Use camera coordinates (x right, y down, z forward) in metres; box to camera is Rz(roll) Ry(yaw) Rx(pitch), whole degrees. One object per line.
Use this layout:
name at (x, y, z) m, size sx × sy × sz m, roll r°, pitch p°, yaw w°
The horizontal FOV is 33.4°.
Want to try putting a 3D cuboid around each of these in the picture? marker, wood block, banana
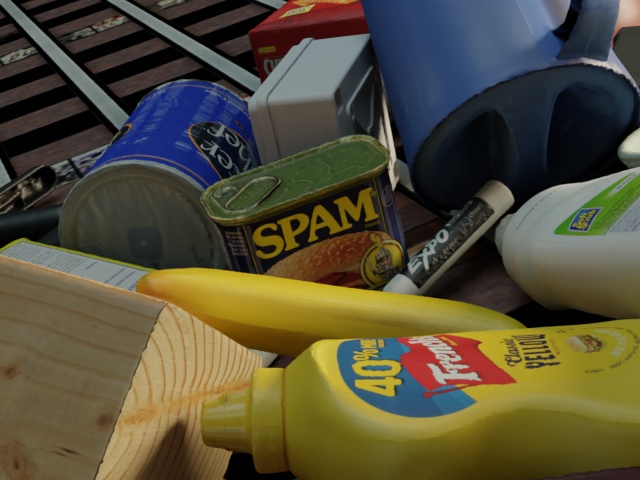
marker at (0.060, 0.012, 0.573) m, size 0.121 × 0.020 × 0.020 m, roll -43°, pitch 35°, yaw -20°
wood block at (-0.144, 0.057, 0.471) m, size 0.206 × 0.090 × 0.090 m, roll 12°, pitch 75°, yaw 28°
banana at (0.015, 0.038, 0.507) m, size 0.198 × 0.069 × 0.037 m, roll 6°, pitch 70°, yaw 5°

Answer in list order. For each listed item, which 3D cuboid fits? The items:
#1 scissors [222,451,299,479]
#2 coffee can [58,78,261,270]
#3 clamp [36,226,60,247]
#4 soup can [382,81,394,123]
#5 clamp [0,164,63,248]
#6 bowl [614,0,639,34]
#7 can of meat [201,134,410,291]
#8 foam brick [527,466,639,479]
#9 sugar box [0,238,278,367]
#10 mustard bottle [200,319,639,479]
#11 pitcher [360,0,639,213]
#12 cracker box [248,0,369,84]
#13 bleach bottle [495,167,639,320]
scissors at (0.038, 0.092, 0.461) m, size 0.202 × 0.016 × 0.096 m, roll -1°, pitch 29°, yaw 26°
coffee can at (-0.093, -0.030, 0.675) m, size 0.103 × 0.103 × 0.140 m, roll -9°, pitch 27°, yaw 13°
clamp at (-0.241, 0.052, 0.666) m, size 0.164 × 0.036 × 0.210 m, roll -8°, pitch 29°, yaw 1°
soup can at (0.039, -0.119, 0.817) m, size 0.102 × 0.068 × 0.069 m, roll -34°, pitch 31°, yaw -31°
clamp at (-0.255, -0.003, 0.787) m, size 0.171 × 0.039 × 0.120 m, roll -31°, pitch 25°, yaw -21°
bowl at (0.199, -0.197, 0.895) m, size 0.162 × 0.055 × 0.162 m, roll -13°, pitch 27°, yaw 6°
can of meat at (-0.004, 0.001, 0.585) m, size 0.102 × 0.084 × 0.057 m, roll -20°, pitch 27°, yaw -9°
foam brick at (0.083, 0.114, 0.352) m, size 0.078 × 0.051 × 0.053 m, roll -10°, pitch 26°, yaw 11°
sugar box at (-0.120, 0.052, 0.567) m, size 0.176 × 0.048 × 0.093 m, roll 14°, pitch 38°, yaw 26°
mustard bottle at (0.049, 0.067, 0.416) m, size 0.191 × 0.058 × 0.096 m, roll -3°, pitch 17°, yaw 2°
pitcher at (0.091, -0.150, 0.641) m, size 0.149 × 0.144 × 0.243 m, roll -27°, pitch 57°, yaw 17°
cracker box at (0.054, -0.204, 0.971) m, size 0.164 × 0.072 × 0.213 m, roll -2°, pitch 28°, yaw 25°
bleach bottle at (0.166, -0.004, 0.477) m, size 0.102 × 0.068 × 0.251 m, roll -35°, pitch 14°, yaw -19°
